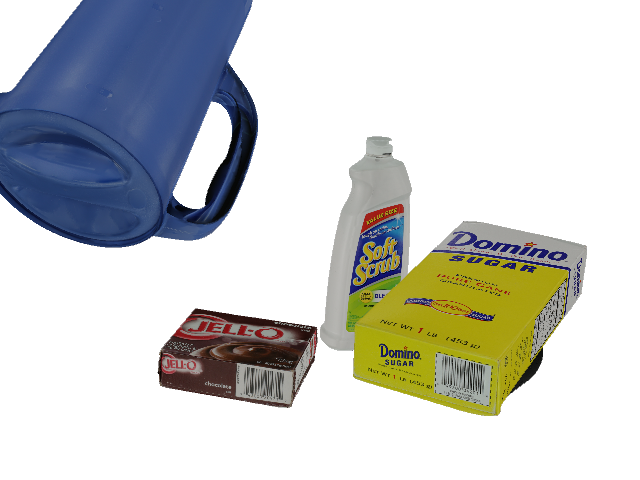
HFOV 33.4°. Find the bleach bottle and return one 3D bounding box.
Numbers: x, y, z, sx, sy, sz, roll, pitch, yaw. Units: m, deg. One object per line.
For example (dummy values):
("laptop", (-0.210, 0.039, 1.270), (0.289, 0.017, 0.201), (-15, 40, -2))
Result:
("bleach bottle", (0.056, 0.002, 1.272), (0.102, 0.251, 0.068), (-3, 16, -17))

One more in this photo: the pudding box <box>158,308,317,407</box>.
("pudding box", (-0.066, 0.095, 0.881), (0.113, 0.039, 0.090), (10, 21, 9))

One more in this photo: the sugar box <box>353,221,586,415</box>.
("sugar box", (0.101, 0.042, 0.683), (0.093, 0.048, 0.176), (13, 30, 25))

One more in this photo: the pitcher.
("pitcher", (-0.126, -0.118, 0.780), (0.145, 0.242, 0.149), (0, -41, 25))

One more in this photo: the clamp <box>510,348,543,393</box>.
("clamp", (0.154, 0.073, 0.888), (0.120, 0.039, 0.171), (-2, 33, 0))
